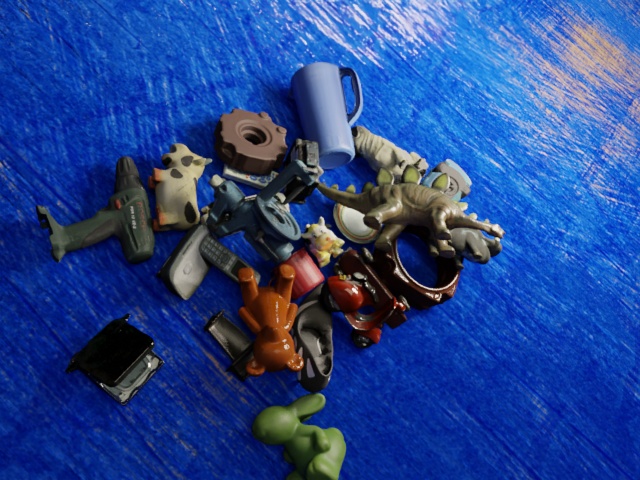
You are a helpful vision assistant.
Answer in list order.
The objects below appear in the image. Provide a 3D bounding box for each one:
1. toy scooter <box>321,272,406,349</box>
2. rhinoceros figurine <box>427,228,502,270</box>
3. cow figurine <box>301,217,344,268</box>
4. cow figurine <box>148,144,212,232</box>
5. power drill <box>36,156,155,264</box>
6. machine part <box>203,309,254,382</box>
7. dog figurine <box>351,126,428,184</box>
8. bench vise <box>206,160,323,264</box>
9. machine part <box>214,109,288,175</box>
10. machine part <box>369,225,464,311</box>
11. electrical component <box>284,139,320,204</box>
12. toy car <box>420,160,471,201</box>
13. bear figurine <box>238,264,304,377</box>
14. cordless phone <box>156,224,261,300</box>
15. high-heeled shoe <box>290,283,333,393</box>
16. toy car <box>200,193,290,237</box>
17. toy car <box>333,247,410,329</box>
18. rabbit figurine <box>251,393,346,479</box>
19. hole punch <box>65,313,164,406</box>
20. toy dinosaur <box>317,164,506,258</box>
[{"bbox_3d":[0.096,0.134,1.120,0.183,0.135,0.075,55,19,-16],"label":"toy scooter"},{"bbox_3d":[0.331,0.006,1.237,0.190,0.073,0.112,18,49,-16],"label":"rhinoceros figurine"},{"bbox_3d":[-0.001,-0.005,1.153,0.068,0.167,0.098,-37,77,-7],"label":"cow figurine"},{"bbox_3d":[-0.292,-0.113,1.130,0.127,0.085,0.195,2,71,-32],"label":"cow figurine"},{"bbox_3d":[-0.437,-0.050,1.053,0.207,0.086,0.232,-15,74,-35],"label":"power drill"},{"bbox_3d":[-0.171,0.204,1.055,0.084,0.039,0.139,-38,85,-27],"label":"machine part"},{"bbox_3d":[0.169,-0.218,1.374,0.172,0.121,0.191,10,37,-55],"label":"dog figurine"},{"bbox_3d":[-0.101,-0.078,1.058,0.223,0.240,0.129,51,19,5],"label":"bench vise"},{"bbox_3d":[-0.159,-0.229,1.238,0.179,0.056,0.179,15,48,-17],"label":"machine part"},{"bbox_3d":[0.231,0.045,1.258,0.201,0.087,0.201,31,58,-10],"label":"machine part"},{"bbox_3d":[-0.041,-0.161,1.229,0.058,0.134,0.115,5,66,-19],"label":"electrical component"},{"bbox_3d":[0.298,-0.117,1.363,0.109,0.103,0.161,43,72,0],"label":"toy car"},{"bbox_3d":[-0.096,0.155,1.027,0.120,0.131,0.196,-3,34,-8],"label":"bear figurine"},{"bbox_3d":[-0.218,0.071,1.081,0.184,0.089,0.146,38,56,-16],"label":"cordless phone"},{"bbox_3d":[-0.002,0.181,1.070,0.086,0.145,0.249,18,62,-15],"label":"high-heeled shoe"},{"bbox_3d":[-0.163,-0.058,1.176,0.202,0.056,0.073,-15,78,-26],"label":"toy car"},{"bbox_3d":[0.115,0.106,1.178,0.202,0.089,0.053,50,13,-7],"label":"toy car"},{"bbox_3d":[-0.037,0.356,0.984,0.170,0.121,0.159,37,51,-5],"label":"rabbit figurine"},{"bbox_3d":[-0.355,0.216,0.956,0.116,0.092,0.142,24,56,25],"label":"hole punch"},{"bbox_3d":[0.171,-0.074,1.193,0.472,0.104,0.198,13,51,19],"label":"toy dinosaur"}]
